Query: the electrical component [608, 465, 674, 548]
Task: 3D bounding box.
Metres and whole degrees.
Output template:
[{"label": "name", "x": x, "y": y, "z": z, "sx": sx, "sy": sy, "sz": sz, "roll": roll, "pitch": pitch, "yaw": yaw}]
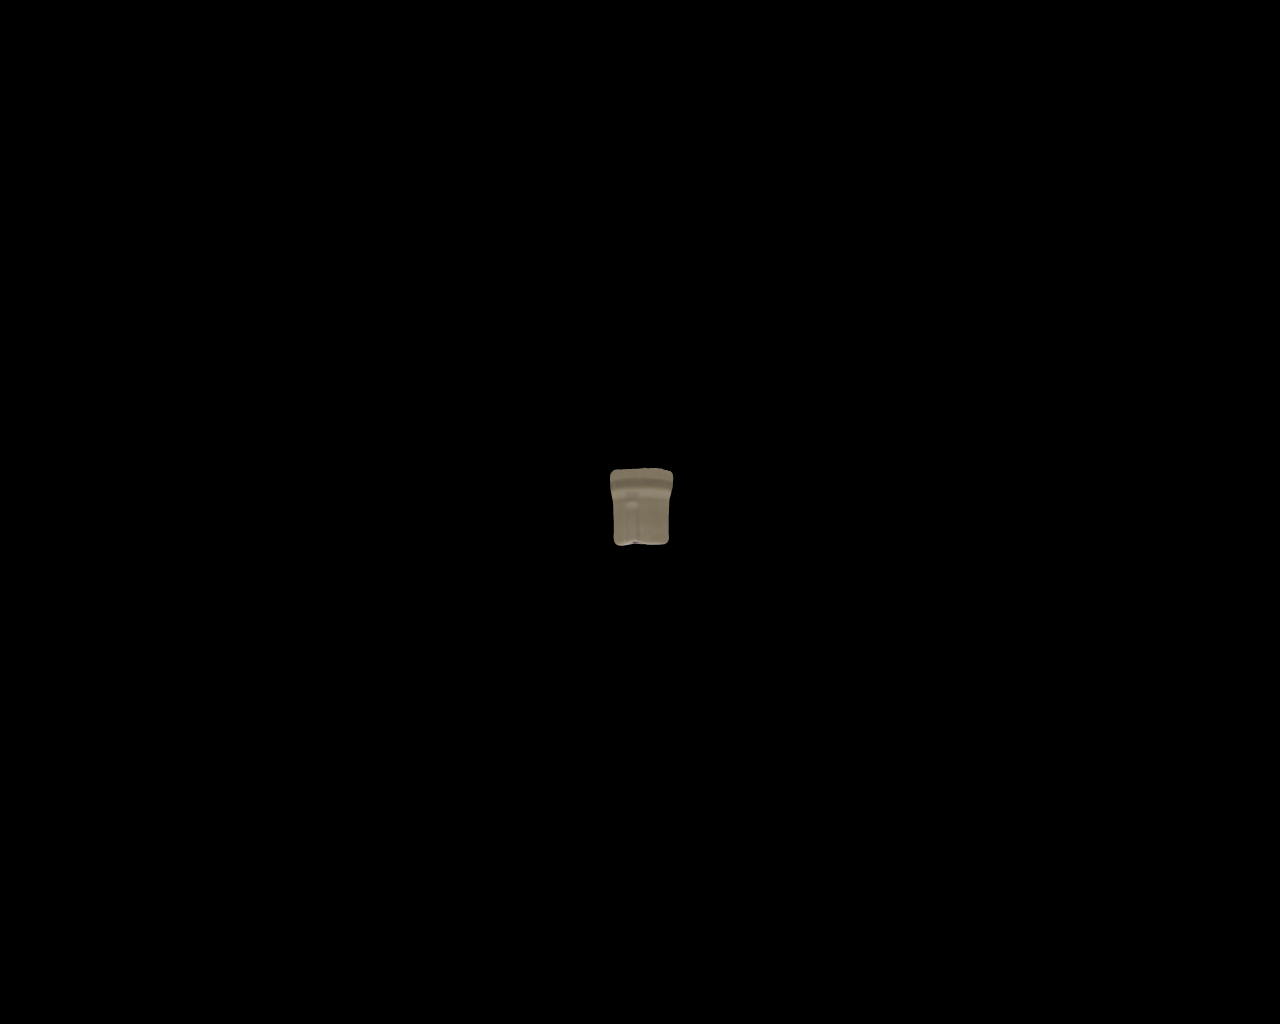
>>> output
[{"label": "electrical component", "x": 0.001, "y": -0.003, "z": 0.650, "sx": 0.040, "sy": 0.046, "sz": 0.040, "roll": 0, "pitch": -7, "yaw": 0}]
